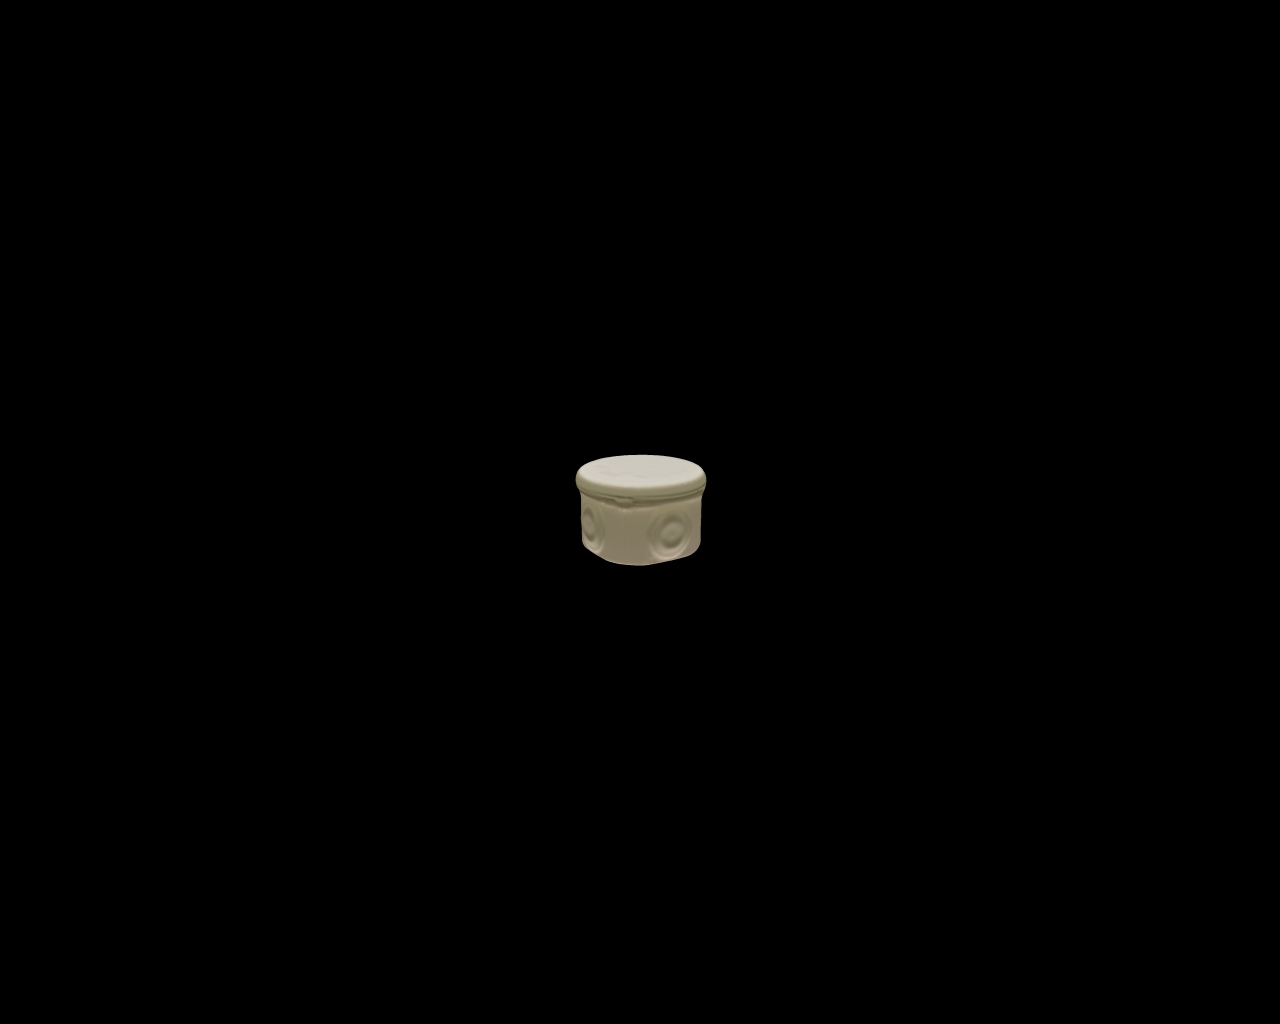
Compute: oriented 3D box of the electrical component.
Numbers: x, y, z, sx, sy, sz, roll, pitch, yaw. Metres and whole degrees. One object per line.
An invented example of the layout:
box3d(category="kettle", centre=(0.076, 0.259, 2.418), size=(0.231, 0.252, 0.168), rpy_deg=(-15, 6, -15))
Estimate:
box3d(category="electrical component", centre=(0.001, -0.003, 0.650), size=(0.080, 0.051, 0.080), rpy_deg=(0, 17, 0))
